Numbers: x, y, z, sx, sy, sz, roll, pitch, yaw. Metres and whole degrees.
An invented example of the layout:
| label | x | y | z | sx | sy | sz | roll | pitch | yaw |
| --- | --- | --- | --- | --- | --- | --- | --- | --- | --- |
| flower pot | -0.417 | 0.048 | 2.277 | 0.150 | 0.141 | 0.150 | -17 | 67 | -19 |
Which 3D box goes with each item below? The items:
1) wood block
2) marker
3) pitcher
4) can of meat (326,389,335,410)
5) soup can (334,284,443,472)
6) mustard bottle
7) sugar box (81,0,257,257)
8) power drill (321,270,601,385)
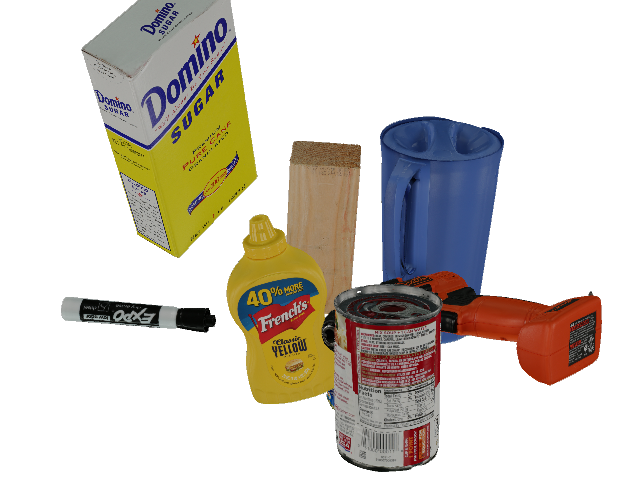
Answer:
| label | x | y | z | sx | sy | sz | roll | pitch | yaw |
| --- | --- | --- | --- | --- | --- | --- | --- | --- | --- |
| wood block | 0.002 | -0.017 | 1.391 | 0.090 | 0.206 | 0.091 | 4 | 25 | 0 |
| marker | -0.140 | 0.057 | 0.824 | 0.121 | 0.020 | 0.020 | 4 | 1 | 10 |
| pitcher | 0.123 | -0.005 | 1.194 | 0.149 | 0.243 | 0.145 | -6 | 27 | -12 |
| can of meat | 0.060 | 0.171 | 1.375 | 0.102 | 0.084 | 0.057 | -2 | 24 | -18 |
| soup can | 0.043 | 0.086 | 0.677 | 0.068 | 0.102 | 0.068 | -1 | 16 | 0 |
| mustard bottle | -0.039 | 0.063 | 1.032 | 0.096 | 0.191 | 0.058 | -13 | 25 | -1 |
| sugar box | -0.090 | -0.078 | 0.690 | 0.048 | 0.093 | 0.176 | 30 | -29 | 21 |
| power drill | 0.118 | 0.068 | 0.868 | 0.188 | 0.057 | 0.184 | 10 | 17 | 38 |
